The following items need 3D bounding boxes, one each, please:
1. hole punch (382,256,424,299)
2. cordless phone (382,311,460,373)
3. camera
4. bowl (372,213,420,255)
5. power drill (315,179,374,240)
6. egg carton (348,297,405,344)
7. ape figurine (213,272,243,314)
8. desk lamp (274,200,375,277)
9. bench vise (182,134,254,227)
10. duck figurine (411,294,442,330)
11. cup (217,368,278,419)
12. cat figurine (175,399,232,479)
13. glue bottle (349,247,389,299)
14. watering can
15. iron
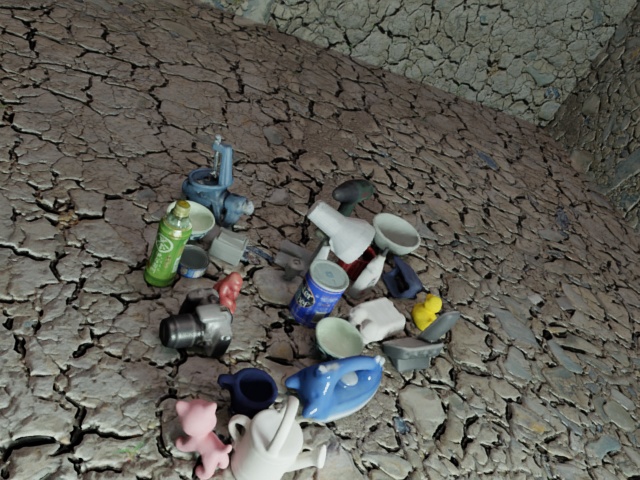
[{"bbox_3d":[0.247,0.106,1.650,0.101,0.091,0.108,5,41,-31],"label":"hole punch"},{"bbox_3d":[0.251,0.232,1.406,0.148,0.185,0.094,-3,45,-38],"label":"cordless phone"},{"bbox_3d":[-0.263,0.168,1.196,0.137,0.100,0.143,-1,44,-37],"label":"camera"},{"bbox_3d":[0.225,-0.006,1.794,0.168,0.074,0.167,19,35,-14],"label":"bowl"},{"bbox_3d":[0.068,-0.090,1.671,0.075,0.208,0.230,38,35,14],"label":"power drill"},{"bbox_3d":[0.146,0.207,1.466,0.151,0.069,0.107,-10,50,-43],"label":"egg carton"},{"bbox_3d":[-0.206,0.112,1.316,0.076,0.092,0.078,37,35,11],"label":"ape figurine"},{"bbox_3d":[0.014,0.005,1.504,0.203,0.213,0.118,24,34,-6],"label":"desk lamp"},{"bbox_3d":[-0.251,-0.161,1.523,0.207,0.219,0.121,25,34,-5],"label":"bench vise"},{"bbox_3d":[0.304,0.195,1.580,0.078,0.086,0.104,18,35,-15],"label":"duck figurine"},{"bbox_3d":[-0.151,0.305,1.104,0.118,0.095,0.091,21,35,-11],"label":"cup"},{"bbox_3d":[-0.203,0.336,1.006,0.127,0.117,0.067,42,36,19],"label":"cat figurine"},{"bbox_3d":[0.140,0.083,1.529,0.037,0.173,0.078,43,36,20],"label":"glue bottle"},{"bbox_3d":[-0.073,0.352,1.010,0.173,0.194,0.101,15,36,-20],"label":"watering can"},{"bbox_3d":[0.062,0.292,1.231,0.259,0.141,0.118,-4,46,-39],"label":"iron"}]
